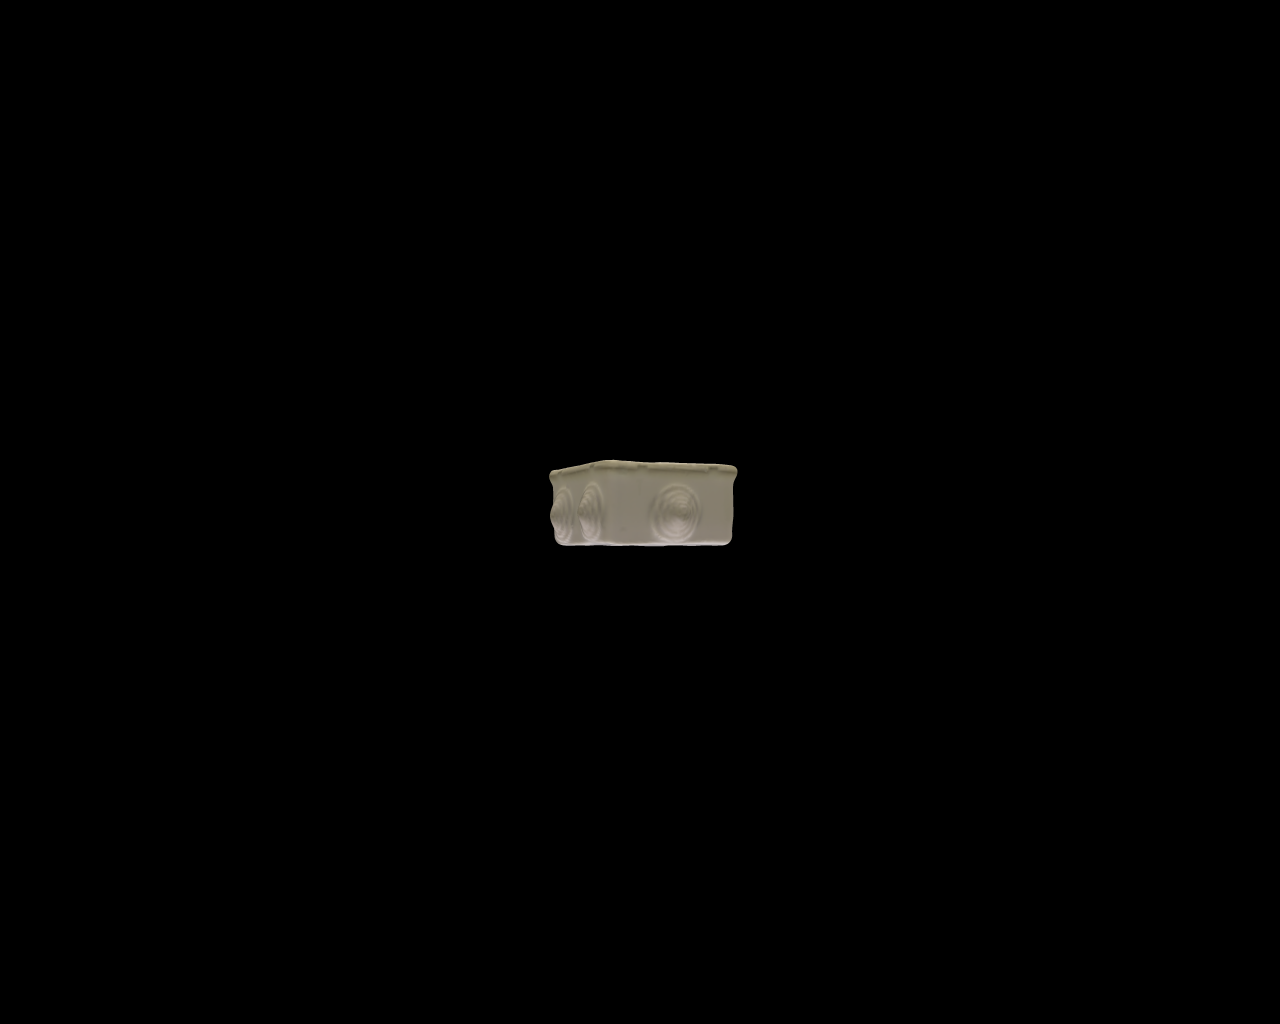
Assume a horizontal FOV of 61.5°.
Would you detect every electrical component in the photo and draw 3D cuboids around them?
[{"bbox_3d":[0.001,-0.003,0.650,0.100,0.048,0.099,1,-2,-28],"label":"electrical component"}]
